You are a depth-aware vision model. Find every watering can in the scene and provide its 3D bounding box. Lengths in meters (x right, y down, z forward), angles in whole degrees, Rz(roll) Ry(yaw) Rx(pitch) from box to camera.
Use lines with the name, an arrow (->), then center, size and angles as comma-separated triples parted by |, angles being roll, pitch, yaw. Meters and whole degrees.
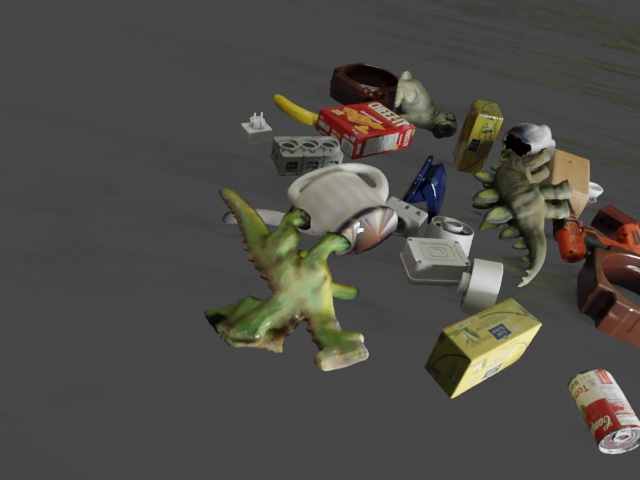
watering can -> 0.003, -0.051, 1.019 | 0.350, 0.101, 0.228 | -25, 50, -22

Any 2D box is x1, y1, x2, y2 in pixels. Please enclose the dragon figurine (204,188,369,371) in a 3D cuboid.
dragon figurine -> -0.083, 0.067, 0.845 | 0.413, 0.119, 0.247 | 30, 49, 22

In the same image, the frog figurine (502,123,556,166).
frog figurine -> 0.588, -0.262, 1.419 | 0.160, 0.134, 0.125 | -9, 59, -24
